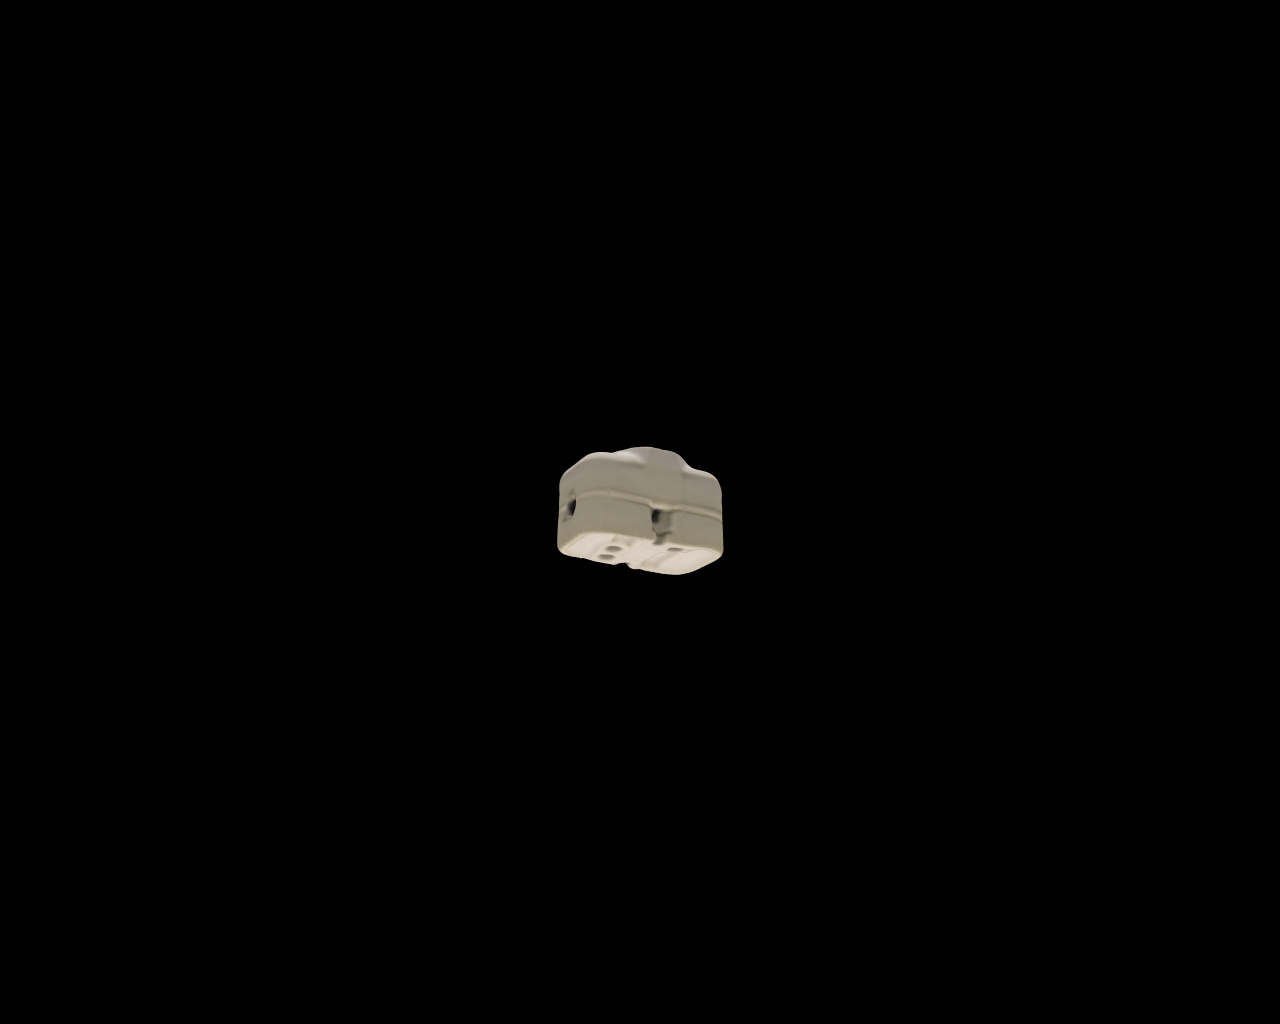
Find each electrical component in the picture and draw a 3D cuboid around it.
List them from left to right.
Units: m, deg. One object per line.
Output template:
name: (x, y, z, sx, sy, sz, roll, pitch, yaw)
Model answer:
electrical component: (0.001, -0.003, 0.650, 0.095, 0.059, 0.053, 11, -23, -27)
